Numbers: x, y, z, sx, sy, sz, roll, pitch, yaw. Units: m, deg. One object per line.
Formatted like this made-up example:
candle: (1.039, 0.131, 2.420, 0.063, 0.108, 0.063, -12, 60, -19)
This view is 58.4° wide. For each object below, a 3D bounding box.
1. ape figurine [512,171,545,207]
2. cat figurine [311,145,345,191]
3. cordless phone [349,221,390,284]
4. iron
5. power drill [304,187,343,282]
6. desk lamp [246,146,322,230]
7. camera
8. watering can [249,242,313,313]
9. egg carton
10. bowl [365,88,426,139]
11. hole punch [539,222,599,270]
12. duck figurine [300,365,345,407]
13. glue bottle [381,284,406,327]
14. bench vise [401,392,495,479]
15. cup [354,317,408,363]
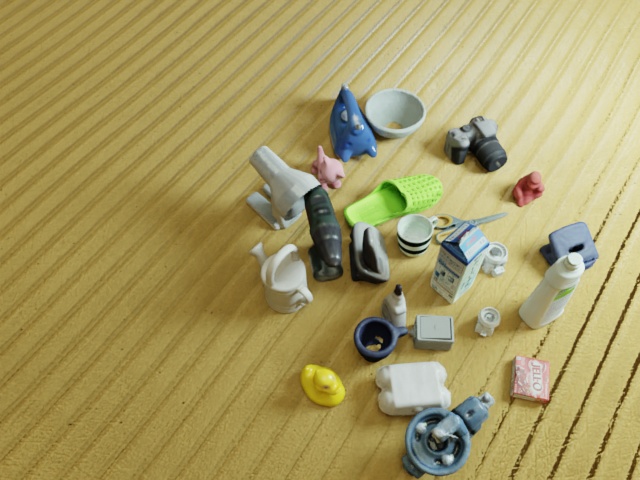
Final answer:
ape figurine: (0.529, -0.138, 1.443, 0.077, 0.092, 0.076, 7, 58, 6)
cat figurine: (0.019, -0.186, 1.469, 0.067, 0.118, 0.127, -18, 59, -9)
cordless phone: (0.114, 0.005, 1.308, 0.094, 0.185, 0.147, -6, 58, -2)
iron: (0.080, -0.340, 1.550, 0.118, 0.141, 0.258, -11, 58, -5)
power drill: (0.012, 0.005, 1.297, 0.075, 0.208, 0.229, -11, 58, -5)
desk lamp: (-0.095, -0.116, 1.371, 0.118, 0.214, 0.202, -40, 65, -21)
camera: (0.422, -0.249, 1.510, 0.143, 0.101, 0.136, -19, 60, -10)
watering can: (-0.087, 0.074, 1.264, 0.172, 0.194, 0.101, 17, 60, 12)
egg carton: (0.192, 0.308, 1.185, 0.150, 0.069, 0.107, -5, 58, -2)
bowl: (0.205, -0.336, 1.585, 0.167, 0.075, 0.167, 0, 58, 1)
hole punch: (0.591, 0.023, 1.343, 0.109, 0.091, 0.101, -20, 60, -11)
duck figurine: (0.004, 0.293, 1.189, 0.104, 0.086, 0.078, 35, 65, 21)
glue bottle: (0.162, 0.141, 1.229, 0.037, 0.173, 0.078, -16, 59, -8)
bench vise: (0.240, 0.343, 1.074, 0.121, 0.220, 0.208, 30, 63, 19)
cup: (0.129, 0.220, 1.227, 0.118, 0.095, 0.091, -14, 59, -7)
